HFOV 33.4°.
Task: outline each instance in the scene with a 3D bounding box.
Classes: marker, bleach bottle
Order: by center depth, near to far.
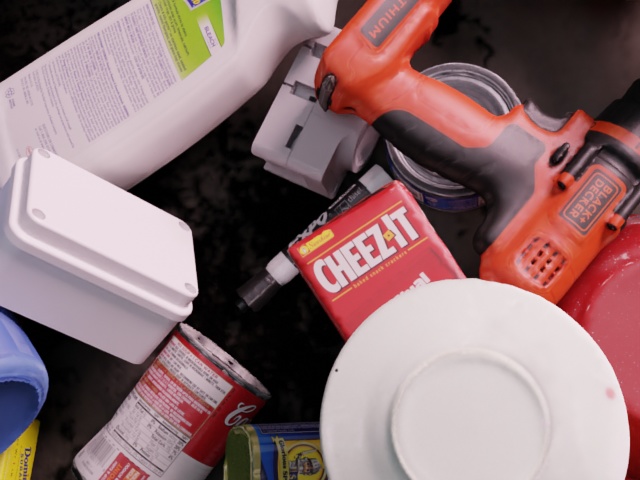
[{"bbox_3d":[-0.081,-0.101,0.630,0.251,0.068,0.102,-28,74,15],"label":"bleach bottle"},{"bbox_3d":[-0.004,0.001,0.647,0.121,0.020,0.020,-42,75,-1],"label":"marker"}]

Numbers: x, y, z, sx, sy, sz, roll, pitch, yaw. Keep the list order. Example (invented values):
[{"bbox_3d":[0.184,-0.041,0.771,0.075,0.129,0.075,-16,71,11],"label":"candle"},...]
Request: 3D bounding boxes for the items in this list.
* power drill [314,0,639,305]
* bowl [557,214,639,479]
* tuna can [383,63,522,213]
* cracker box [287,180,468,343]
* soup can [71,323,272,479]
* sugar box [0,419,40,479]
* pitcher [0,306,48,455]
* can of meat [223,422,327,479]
[{"bbox_3d":[0.105,-0.078,0.588,0.188,0.057,0.184,40,77,6],"label":"power drill"},{"bbox_3d":[0.188,0.058,0.586,0.162,0.055,0.162,-2,78,8],"label":"bowl"},{"bbox_3d":[0.081,-0.062,0.639,0.086,0.033,0.086,-2,78,8],"label":"tuna can"},{"bbox_3d":[0.078,0.089,0.541,0.072,0.164,0.214,-33,75,-2],"label":"cracker box"},{"bbox_3d":[-0.085,0.108,0.612,0.068,0.068,0.102,38,87,14],"label":"soup can"},{"bbox_3d":[-0.266,0.142,0.646,0.176,0.048,0.093,6,77,13],"label":"sugar box"},{"bbox_3d":[-0.250,0.016,0.613,0.149,0.145,0.243,-43,66,4],"label":"pitcher"},{"bbox_3d":[-0.005,0.148,0.579,0.083,0.058,0.102,2,78,-22],"label":"can of meat"}]
